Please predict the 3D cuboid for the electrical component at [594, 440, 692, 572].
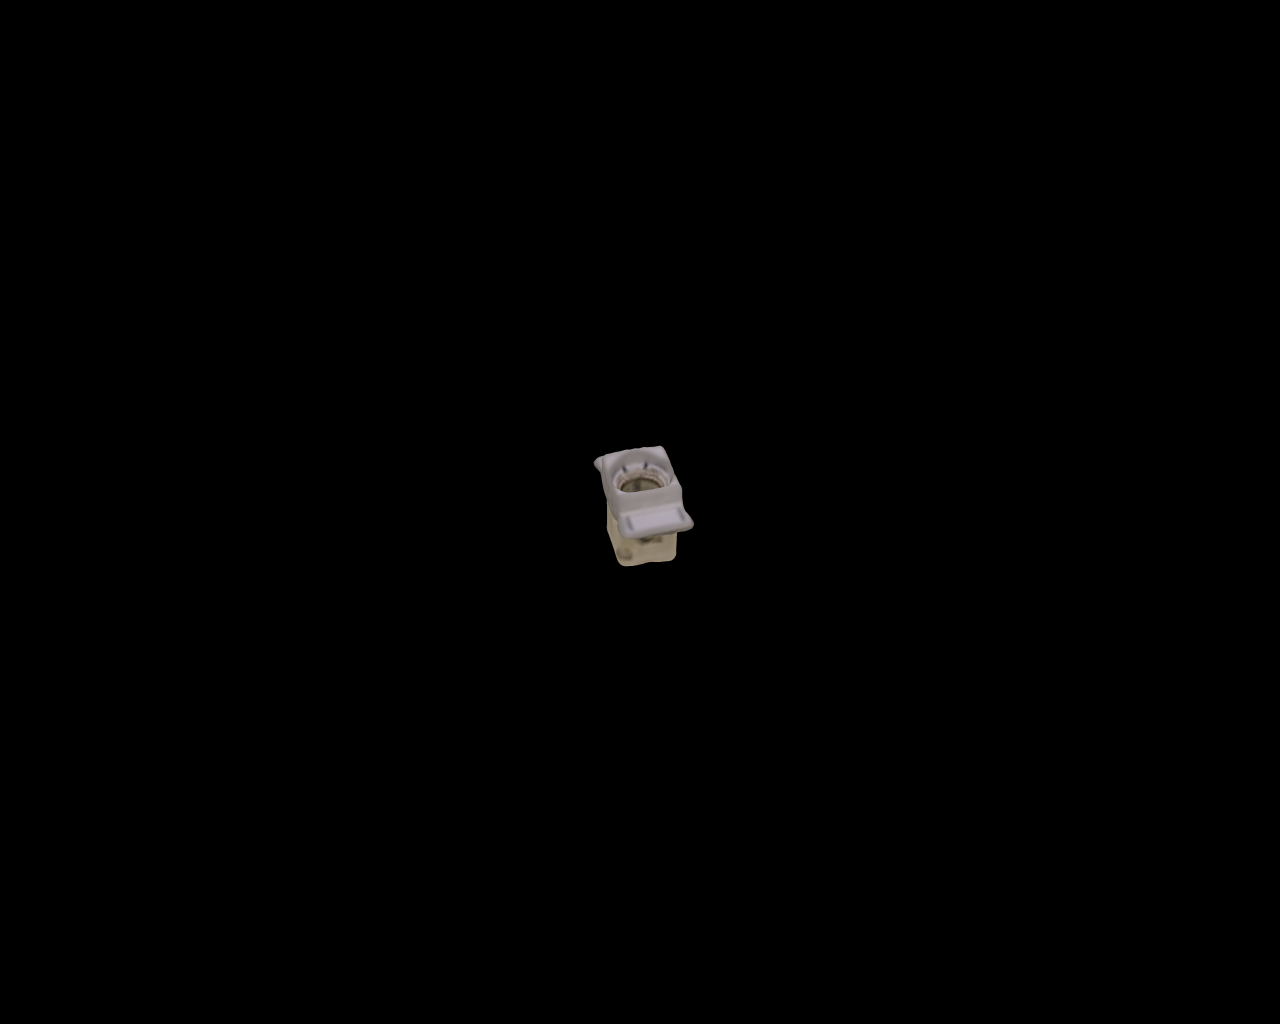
[{"bbox_3d":[0.001,-0.003,0.650,0.042,0.063,0.081,-8,40,-10],"label":"electrical component"}]
